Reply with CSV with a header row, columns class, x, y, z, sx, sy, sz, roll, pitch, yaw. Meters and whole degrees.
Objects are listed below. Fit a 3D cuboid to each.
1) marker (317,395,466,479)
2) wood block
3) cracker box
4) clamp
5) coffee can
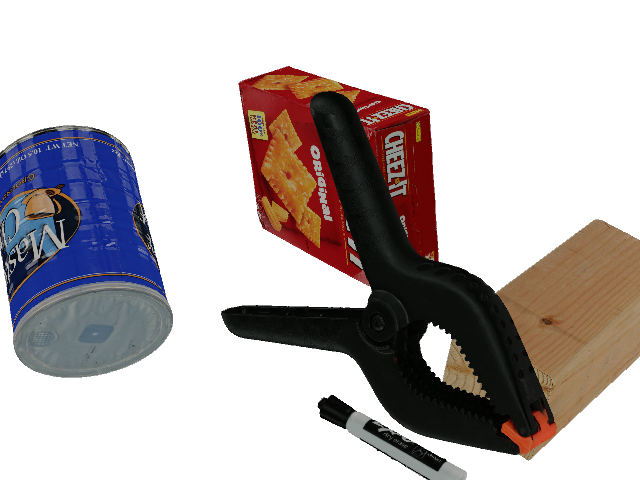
class,x,y,z,sx,sy,sz,roll,pitch,yaw
marker,0.048,0.144,0.764,0.121,0.020,0.020,27,13,27
wood block,0.200,0.074,0.875,0.091,0.090,0.205,32,44,31
cracker box,0.014,-0.061,1.004,0.072,0.164,0.214,-23,30,-29
clamp,0.040,0.029,0.564,0.210,0.165,0.036,34,31,30
coffee can,-0.165,0.007,0.727,0.102,0.140,0.103,-14,-34,-10
